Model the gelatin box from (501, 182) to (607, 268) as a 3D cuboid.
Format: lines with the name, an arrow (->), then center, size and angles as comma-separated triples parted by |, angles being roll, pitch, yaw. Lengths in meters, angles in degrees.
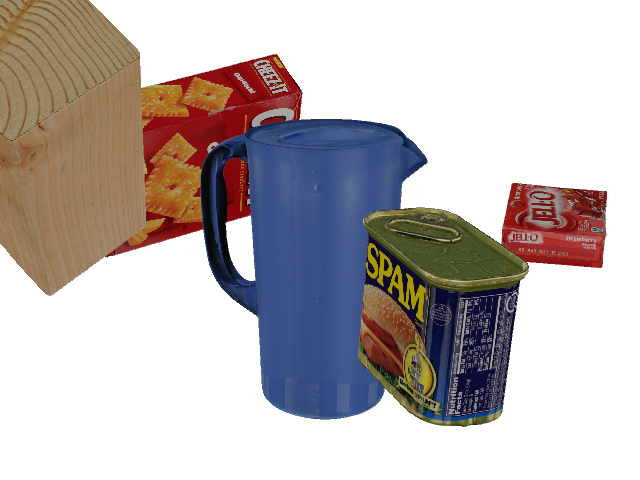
gelatin box -> 0.174, -0.013, 0.793 | 0.073, 0.030, 0.089 | 6, 25, 13

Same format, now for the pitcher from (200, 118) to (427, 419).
pitcher -> -0.007, 0.021, 0.903 | 0.144, 0.243, 0.149 | -11, 20, -34

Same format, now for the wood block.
wood block -> -0.172, -0.061, 0.672 | 0.090, 0.090, 0.206 | -38, -16, -22

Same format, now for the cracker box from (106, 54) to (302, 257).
cracker box -> -0.130, -0.082, 1.070 | 0.213, 0.072, 0.164 | -17, -37, -21

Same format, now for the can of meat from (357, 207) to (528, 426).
can of meat -> 0.060, 0.039, 0.563 | 0.057, 0.084, 0.102 | -5, 23, -22
